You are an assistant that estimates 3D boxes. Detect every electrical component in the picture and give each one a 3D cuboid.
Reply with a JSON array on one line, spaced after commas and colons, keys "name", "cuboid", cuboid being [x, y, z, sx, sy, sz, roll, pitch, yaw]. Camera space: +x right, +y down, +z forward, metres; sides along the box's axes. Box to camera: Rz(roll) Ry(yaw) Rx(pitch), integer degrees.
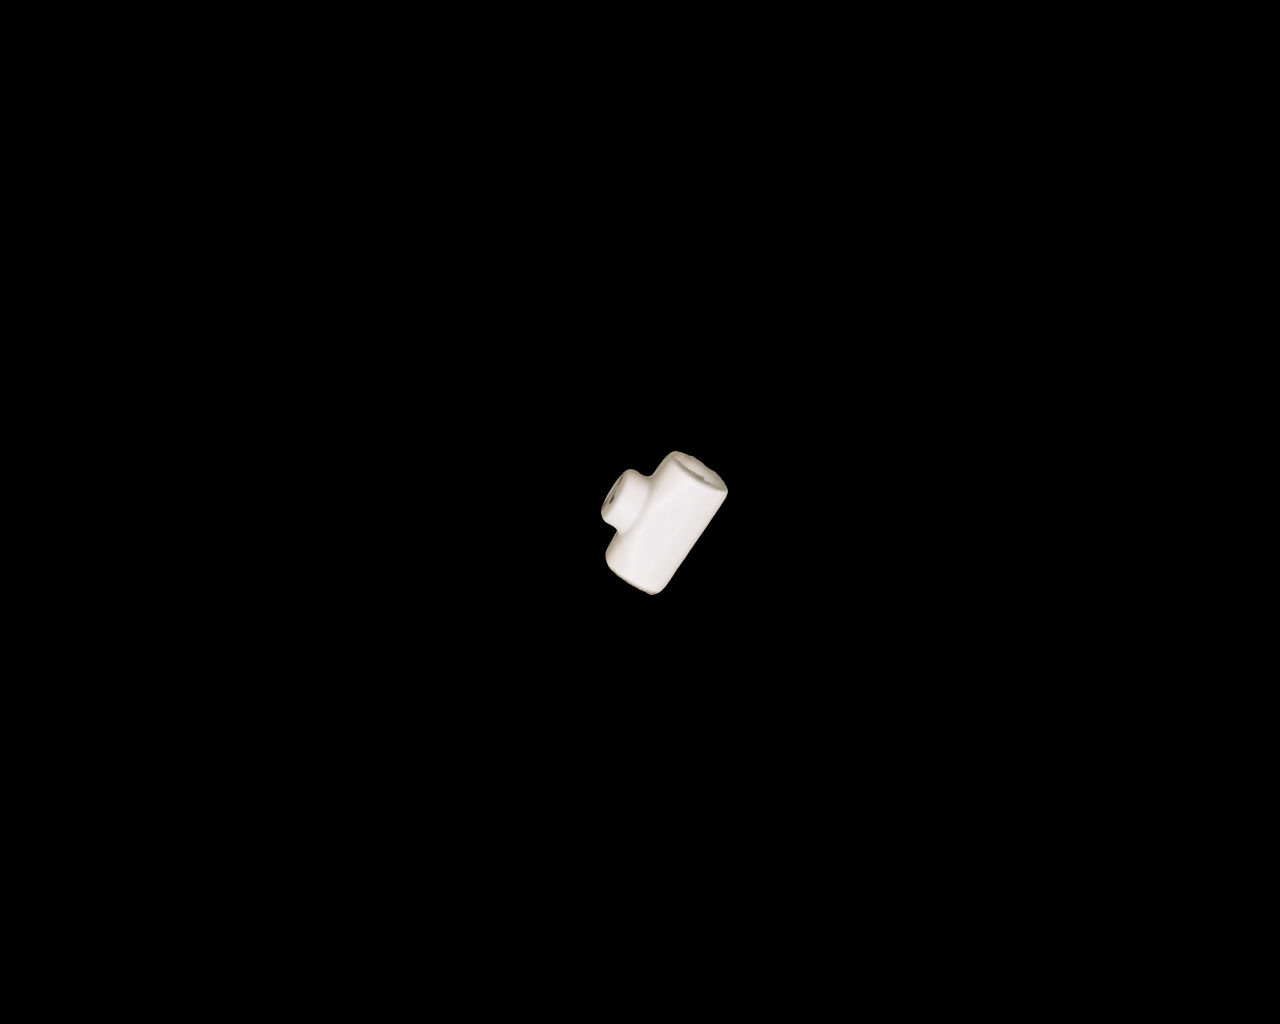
[{"name": "electrical component", "cuboid": [0.001, -0.003, 0.650, 0.079, 0.077, 0.044, 30, 16, -9]}]
